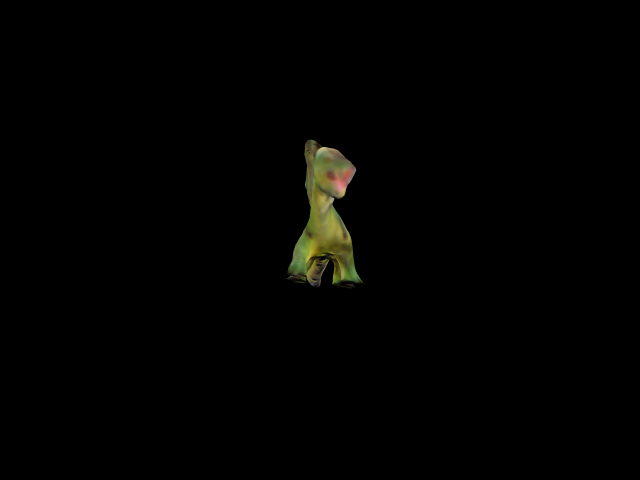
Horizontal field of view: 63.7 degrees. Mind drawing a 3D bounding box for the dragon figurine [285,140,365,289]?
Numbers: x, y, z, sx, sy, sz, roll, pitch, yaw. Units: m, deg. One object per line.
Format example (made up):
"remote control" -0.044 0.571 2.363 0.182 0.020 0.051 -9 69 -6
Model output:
"dragon figurine" 0.003 -0.043 0.850 0.122 0.244 0.407 1 -7 -7
